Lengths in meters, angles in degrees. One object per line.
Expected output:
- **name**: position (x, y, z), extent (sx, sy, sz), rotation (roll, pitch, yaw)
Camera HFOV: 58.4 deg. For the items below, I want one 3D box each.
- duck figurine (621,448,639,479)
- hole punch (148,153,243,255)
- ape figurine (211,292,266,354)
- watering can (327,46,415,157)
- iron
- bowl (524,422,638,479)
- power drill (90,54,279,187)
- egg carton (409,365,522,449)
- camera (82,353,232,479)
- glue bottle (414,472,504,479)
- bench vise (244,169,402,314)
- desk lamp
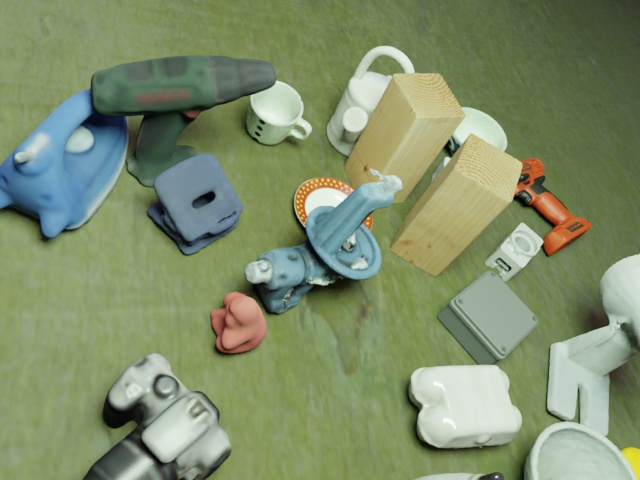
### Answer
- **duck figurine**: position (0.464, 0.320, 0.793), extent (0.105, 0.086, 0.077), rotation (-7, 60, -27)
- **hole punch**: position (-0.164, -0.051, 0.782), extent (0.101, 0.091, 0.109), rotation (45, 52, 11)
- **ape figurine**: position (-0.098, 0.098, 0.706), extent (0.076, 0.092, 0.078), rotation (28, 51, -2)
- **watering can**: position (0.088, -0.227, 0.944), extent (0.101, 0.194, 0.173), rotation (17, 52, -11)
- **iron**: position (-0.317, -0.134, 0.742), extent (0.119, 0.141, 0.258), rotation (24, 51, -5)
- **bowl**: position (0.325, 0.328, 0.736), extent (0.168, 0.074, 0.167), rotation (11, 54, -15)
- **power drill**: position (-0.187, -0.164, 0.775), extent (0.230, 0.208, 0.075), rotation (-5, 59, -26)
- **egg carton**: position (0.191, 0.220, 0.758), extent (0.151, 0.069, 0.107), rotation (3, 56, -21)
- **camera**: position (-0.180, 0.208, 0.588), extent (0.143, 0.100, 0.137), rotation (44, 52, 10)
- **glue bottle**: position (0.151, 0.282, 0.631), extent (0.078, 0.173, 0.037), rotation (22, 51, -7)
- **bench vise**: position (0.015, 0.011, 0.732), extent (0.121, 0.219, 0.208), rotation (44, 52, 10)
- **desk lamp**: position (0.439, 0.148, 0.821), extent (0.118, 0.213, 0.203), rotation (26, 51, -4)
